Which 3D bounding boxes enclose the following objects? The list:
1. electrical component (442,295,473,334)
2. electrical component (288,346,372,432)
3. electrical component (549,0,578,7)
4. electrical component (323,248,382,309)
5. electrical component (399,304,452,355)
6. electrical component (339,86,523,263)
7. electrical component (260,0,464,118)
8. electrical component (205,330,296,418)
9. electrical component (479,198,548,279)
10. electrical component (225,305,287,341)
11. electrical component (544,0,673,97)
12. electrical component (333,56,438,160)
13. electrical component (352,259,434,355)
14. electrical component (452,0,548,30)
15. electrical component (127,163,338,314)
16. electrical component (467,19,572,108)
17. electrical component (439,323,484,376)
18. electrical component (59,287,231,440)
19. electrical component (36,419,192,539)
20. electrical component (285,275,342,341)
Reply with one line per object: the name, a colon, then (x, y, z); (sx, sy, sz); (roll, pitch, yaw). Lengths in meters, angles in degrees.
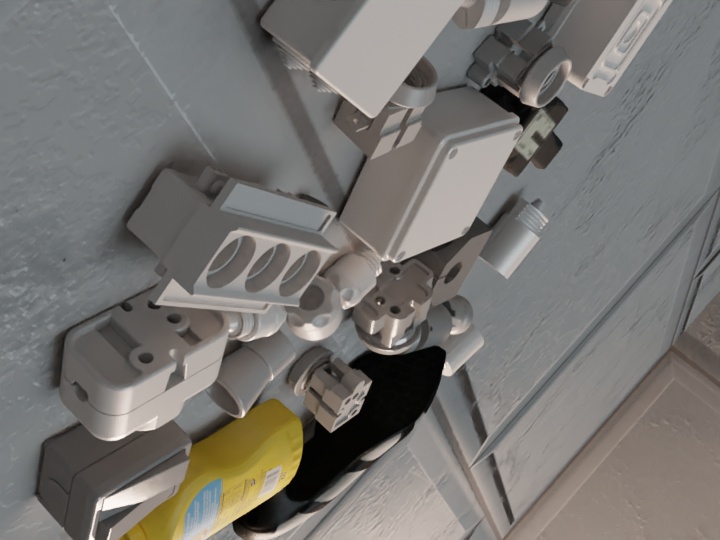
electrical component: (0.085, 0.042, 1.061); (0.040, 0.040, 0.046); (-55, 152, 13)
electrical component: (-0.027, 0.098, 0.909); (0.048, 0.055, 0.066); (-30, 152, -41)
electrical component: (0.153, -0.215, 0.762); (0.081, 0.043, 0.043); (-33, 153, -36)
electrical component: (0.000, 0.000, 0.830); (0.061, 0.035, 0.035); (-43, 158, -24)
electrical component: (0.050, 0.054, 1.003); (0.081, 0.043, 0.043); (-7, 133, -60)
electrical component: (0.052, -0.071, 0.784); (0.109, 0.056, 0.108); (-22, 145, -50)
electrical component: (0.002, -0.141, 0.581); (0.099, 0.048, 0.100); (-52, 158, 6)
electrical component: (-0.079, 0.070, 0.785); (0.065, 0.044, 0.044); (-43, 158, -29)
electrical component: (0.153, -0.036, 1.058); (0.081, 0.043, 0.043); (-52, 159, 4)
electrical component: (-0.080, 0.032, 0.726); (0.061, 0.035, 0.035); (-15, 140, -51)
electrical component: (0.192, -0.200, 0.843); (0.113, 0.057, 0.078); (-58, 157, 19)
electrical component: (0.019, -0.107, 0.677); (0.066, 0.048, 0.055); (-29, 158, -42)
electrical component: (0.026, 0.034, 0.907); (0.078, 0.058, 0.057); (-37, 152, -32)
electrical component: (0.083, -0.178, 0.686); (0.081, 0.043, 0.043); (-24, 147, -49)
electrical component: (-0.072, -0.018, 0.619); (0.078, 0.063, 0.121); (-54, 158, 11)
electrical component: (0.121, -0.151, 0.787); (0.066, 0.055, 0.048); (-49, 159, -3)
electrical component: (0.088, 0.089, 1.138); (0.081, 0.043, 0.043); (-41, 157, -21)
electrical component: (-0.129, 0.056, 0.643); (0.095, 0.054, 0.059); (-30, 151, -41)
electrical component: (-0.154, 0.130, 0.707); (0.096, 0.061, 0.061); (-29, 150, -43)
electrical component: (-0.034, 0.033, 0.805); (0.043, 0.043, 0.062); (-44, 159, -15)
